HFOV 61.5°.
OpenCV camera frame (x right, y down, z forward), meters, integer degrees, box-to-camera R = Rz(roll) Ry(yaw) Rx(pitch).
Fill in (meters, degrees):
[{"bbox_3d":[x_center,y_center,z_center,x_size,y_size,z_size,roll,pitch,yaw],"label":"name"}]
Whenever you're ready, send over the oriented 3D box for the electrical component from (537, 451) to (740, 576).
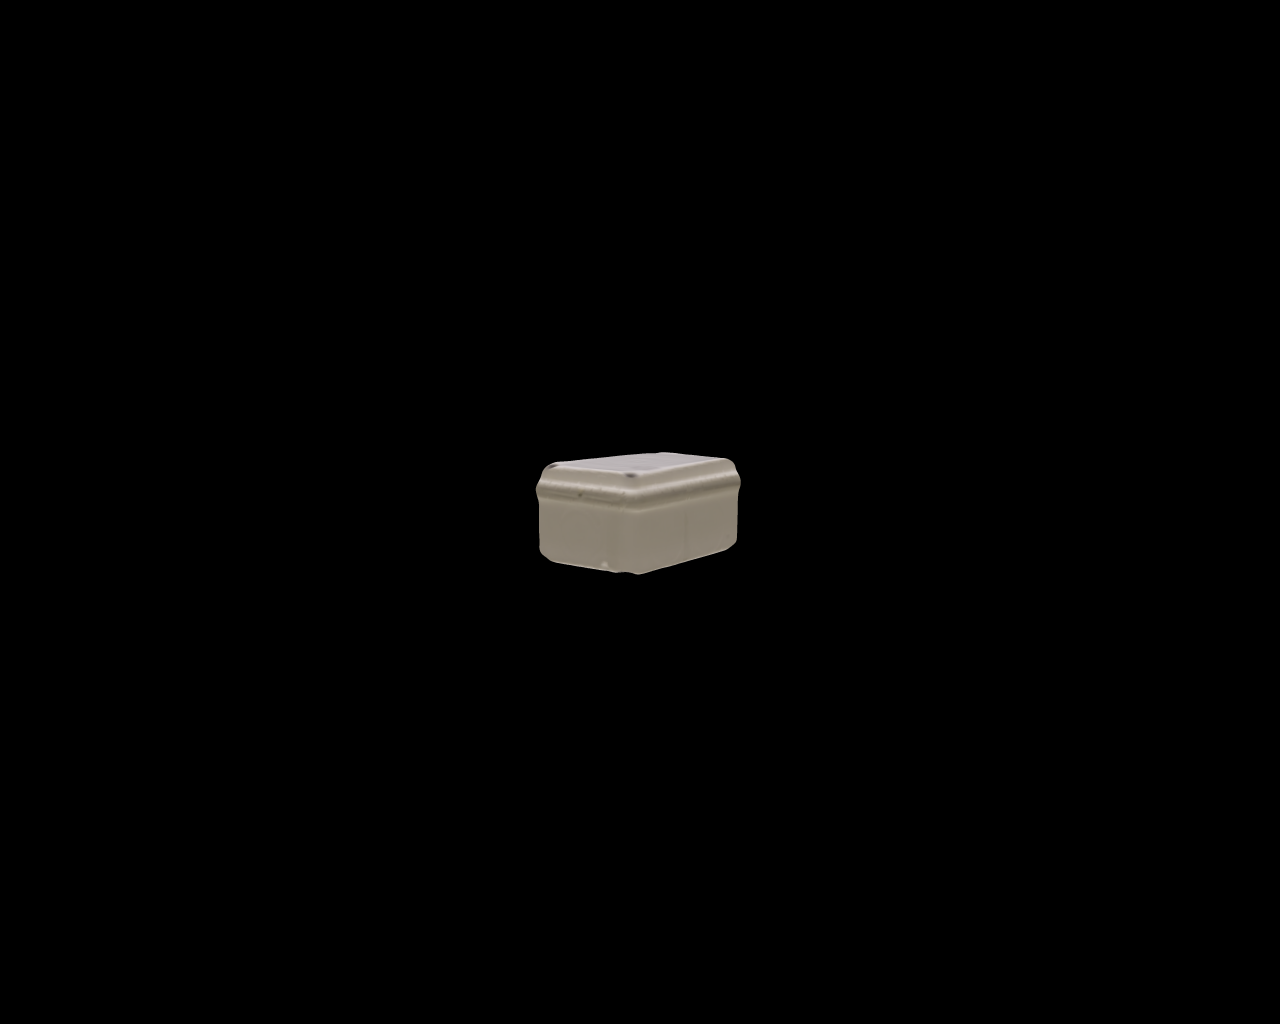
[{"bbox_3d":[0.001,-0.003,0.650,0.078,0.057,0.113,7,12,39],"label":"electrical component"}]
